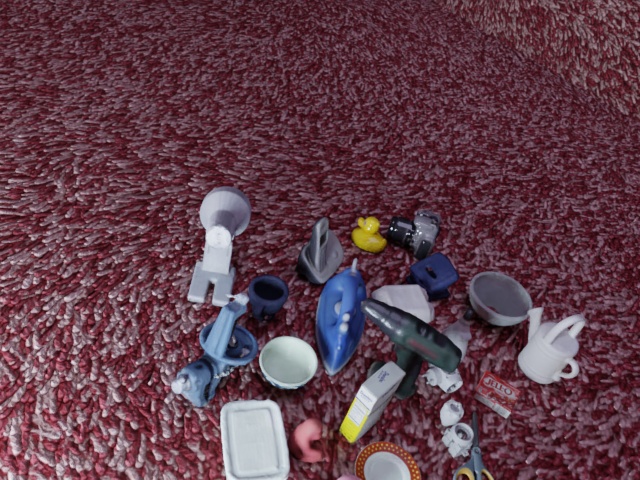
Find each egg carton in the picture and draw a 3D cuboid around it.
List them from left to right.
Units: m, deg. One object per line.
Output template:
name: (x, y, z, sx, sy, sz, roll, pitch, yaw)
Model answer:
egg carton: (0.203, 0.163, 1.404, 0.150, 0.069, 0.107, -1, 43, -18)

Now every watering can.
watering can: (0.542, 0.235, 1.335, 0.101, 0.194, 0.172, -26, 55, -37)

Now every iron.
iron: (0.056, 0.166, 1.301, 0.118, 0.141, 0.258, 13, 41, -2)

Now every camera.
camera: (0.267, -0.035, 1.621, 0.136, 0.101, 0.143, 19, 41, 5)

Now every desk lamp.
desk lamp: (-0.231, 0.009, 1.331, 0.118, 0.213, 0.203, 9, 41, -7)

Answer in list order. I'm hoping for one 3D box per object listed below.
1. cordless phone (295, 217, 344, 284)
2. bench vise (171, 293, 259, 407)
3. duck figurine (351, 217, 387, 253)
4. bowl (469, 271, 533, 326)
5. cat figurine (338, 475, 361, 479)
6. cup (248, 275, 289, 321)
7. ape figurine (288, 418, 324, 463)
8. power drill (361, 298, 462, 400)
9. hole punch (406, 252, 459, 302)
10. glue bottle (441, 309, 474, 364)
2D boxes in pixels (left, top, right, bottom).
cordless phone: (0.013, 0.005, 1.433, 0.094, 0.185, 0.148, 26, 42, 13)
bench vise: (-0.190, 0.215, 1.110, 0.121, 0.220, 0.207, 21, 41, 6)
duck figurine: (0.142, -0.022, 1.579, 0.104, 0.086, 0.078, 32, 44, 18)
bowl: (0.454, 0.164, 1.477, 0.167, 0.075, 0.167, 9, 41, -8)
cat figurine: (0.026, 0.445, 0.999, 0.128, 0.118, 0.067, 14, 41, -2)
cup: (-0.125, 0.149, 1.298, 0.091, 0.095, 0.118, 20, 41, 5)
ape figurine: (-0.019, 0.372, 1.085, 0.076, 0.092, 0.078, 14, 41, -1)
power drill: (0.170, 0.236, 1.207, 0.229, 0.208, 0.076, 22, 41, 8)
hole punch: (0.292, 0.097, 1.489, 0.101, 0.091, 0.108, -10, 47, -26)
glue bottle: (0.312, 0.217, 1.299, 0.037, 0.173, 0.078, -11, 47, -27)
